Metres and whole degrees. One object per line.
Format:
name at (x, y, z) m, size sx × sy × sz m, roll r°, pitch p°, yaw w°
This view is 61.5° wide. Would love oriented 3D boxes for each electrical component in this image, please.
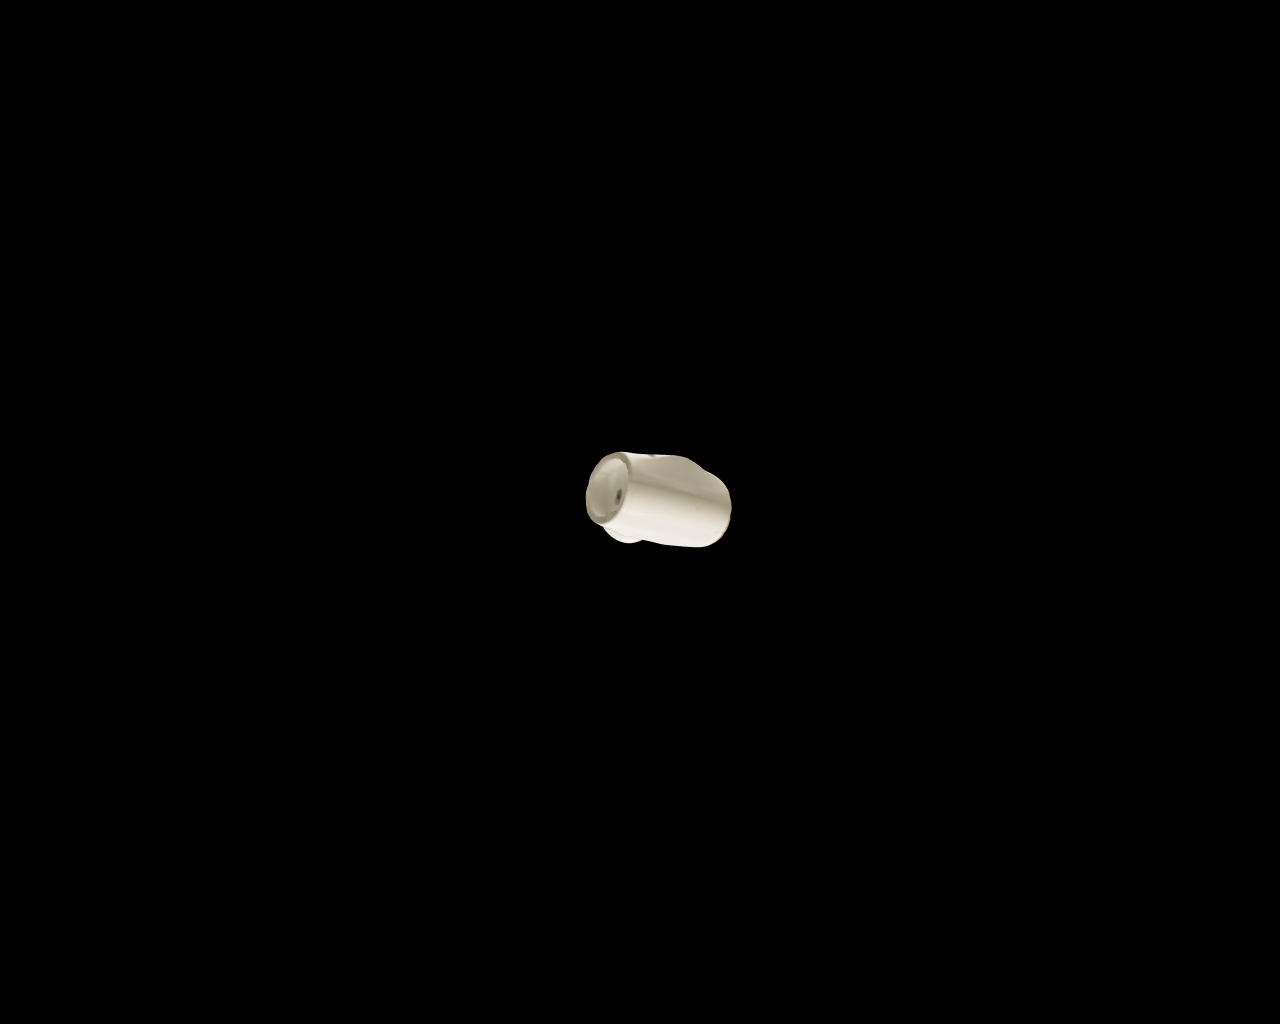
electrical component at (0.001, -0.003, 0.650) m, size 0.077 × 0.043 × 0.079 m, roll 13°, pitch -22°, yaw -36°
